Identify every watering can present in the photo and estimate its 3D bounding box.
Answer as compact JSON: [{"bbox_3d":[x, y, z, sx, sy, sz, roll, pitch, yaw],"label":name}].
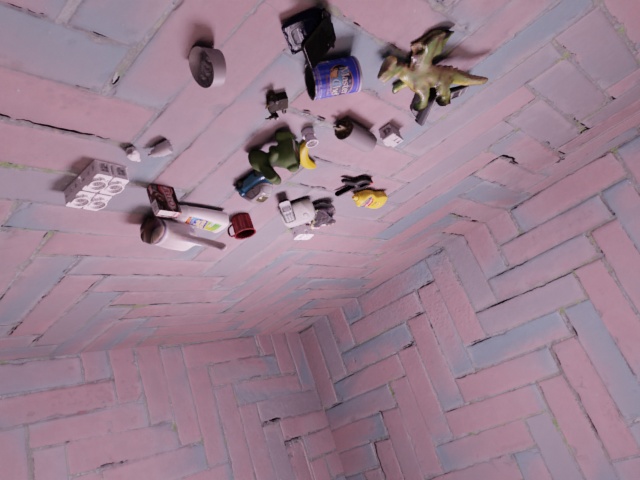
[{"bbox_3d":[-0.514,-0.013,1.885,0.348,0.104,0.223,7,173,43],"label":"watering can"}]

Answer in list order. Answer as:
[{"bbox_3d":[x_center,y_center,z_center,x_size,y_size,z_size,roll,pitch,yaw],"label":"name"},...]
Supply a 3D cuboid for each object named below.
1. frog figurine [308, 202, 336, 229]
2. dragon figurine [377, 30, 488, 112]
[{"bbox_3d":[0.007,-0.115,2.294,0.136,0.122,0.161,-34,-168,11],"label":"frog figurine"},{"bbox_3d":[0.357,-0.533,1.579,0.412,0.124,0.237,-18,150,-11],"label":"dragon figurine"}]
